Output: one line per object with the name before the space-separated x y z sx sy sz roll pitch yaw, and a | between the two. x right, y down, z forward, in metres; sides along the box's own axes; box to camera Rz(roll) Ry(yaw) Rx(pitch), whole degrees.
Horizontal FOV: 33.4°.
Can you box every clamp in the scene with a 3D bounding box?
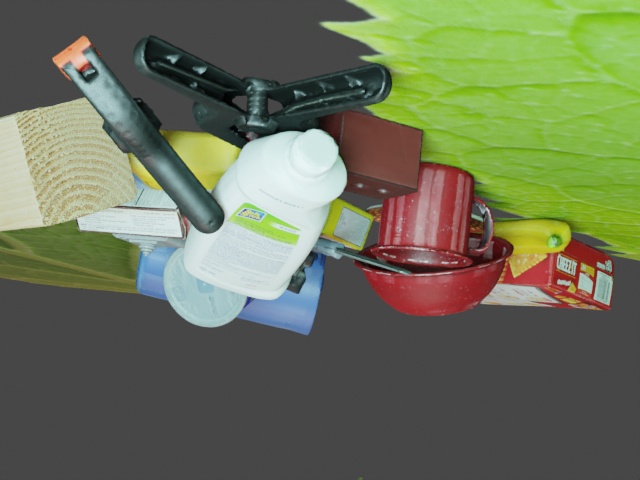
clamp | -0.053 -0.098 0.758 0.164 0.036 0.210 8 171 -11
clamp | -0.128 -0.074 0.766 0.120 0.039 0.171 41 174 32

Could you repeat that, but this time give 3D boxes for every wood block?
wood block | -0.255 -0.060 0.908 0.090 0.091 0.207 -21 -169 -40

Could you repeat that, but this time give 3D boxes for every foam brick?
foam brick | 0.035 -0.067 0.842 0.078 0.051 0.053 12 170 -27

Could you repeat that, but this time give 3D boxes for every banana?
banana | 0.203 -0.004 1.148 0.069 0.037 0.198 6 175 -33

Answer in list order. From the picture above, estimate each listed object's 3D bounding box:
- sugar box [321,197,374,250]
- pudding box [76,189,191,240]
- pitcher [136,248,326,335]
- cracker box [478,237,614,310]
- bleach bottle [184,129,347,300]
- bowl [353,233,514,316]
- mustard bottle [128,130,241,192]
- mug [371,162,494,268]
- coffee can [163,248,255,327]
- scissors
sugar box | -0.027 -0.037 1.052 0.093 0.048 0.176 19 176 30
pudding box | -0.167 -0.045 1.018 0.114 0.090 0.039 3 132 17
pitcher | -0.114 0.033 1.410 0.242 0.149 0.145 11 -173 -6
cracker box | 0.220 0.034 1.279 0.214 0.072 0.163 1 168 40
bleach bottle | -0.034 -0.022 0.833 0.102 0.068 0.251 17 158 -14
bowl | 0.117 0.037 1.082 0.162 0.055 0.162 -6 -167 1
mustard bottle | -0.147 -0.070 0.943 0.192 0.058 0.096 4 175 16
mug | 0.108 -0.021 0.978 0.117 0.081 0.093 10 171 -19
coffee can | -0.111 0.033 1.265 0.103 0.103 0.140 4 -164 16
scissors | -0.007 0.001 1.002 0.096 0.016 0.202 22 176 -30
